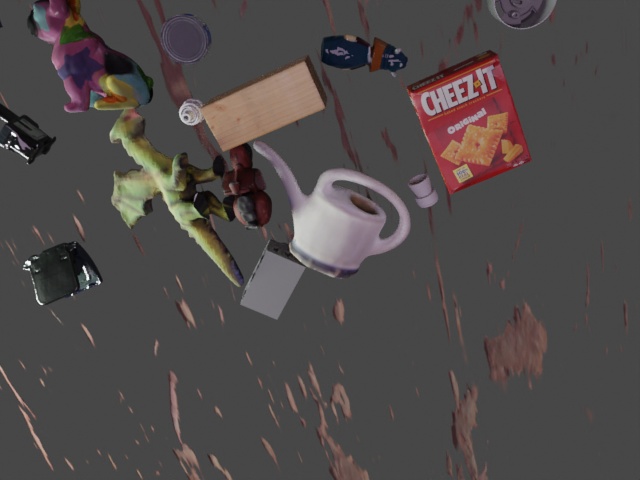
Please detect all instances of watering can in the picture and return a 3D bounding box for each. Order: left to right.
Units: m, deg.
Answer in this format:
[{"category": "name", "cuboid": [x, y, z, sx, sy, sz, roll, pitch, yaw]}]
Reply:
[{"category": "watering can", "cuboid": [0.003, -0.051, 1.023, 0.347, 0.106, 0.220, 23, 115, -6]}]

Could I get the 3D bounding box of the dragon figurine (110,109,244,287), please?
[{"category": "dragon figurine", "cuboid": [-0.308, -0.073, 1.049, 0.242, 0.124, 0.403, -1, 115, 23]}]
